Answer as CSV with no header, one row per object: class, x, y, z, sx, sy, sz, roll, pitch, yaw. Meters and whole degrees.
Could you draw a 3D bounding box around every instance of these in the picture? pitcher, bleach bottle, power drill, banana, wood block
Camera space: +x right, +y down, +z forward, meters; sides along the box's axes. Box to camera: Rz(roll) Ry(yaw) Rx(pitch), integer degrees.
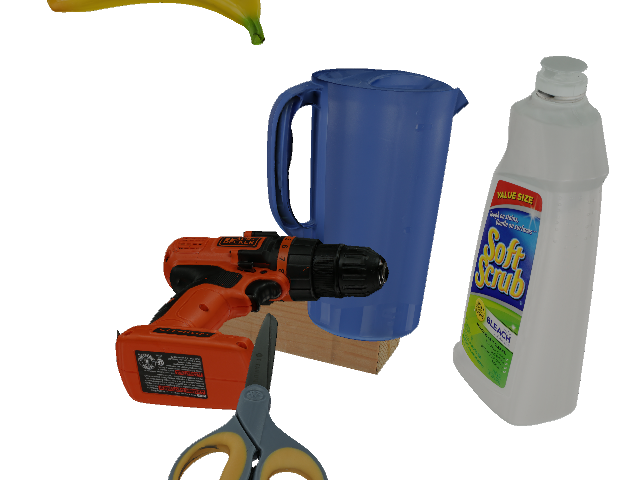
pitcher,0.039,-0.035,0.984,0.149,0.243,0.144,11,17,21
bleach bottle,0.143,-0.002,0.715,0.068,0.251,0.103,-10,32,-18
power drill,-0.054,0.053,0.795,0.185,0.057,0.187,0,25,17
banana,-0.130,-0.208,0.893,0.198,0.069,0.037,11,-41,16
wood block,-0.018,0.070,1.182,0.206,0.091,0.090,12,22,17

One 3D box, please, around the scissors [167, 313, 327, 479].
scissors,-0.023,0.105,0.630,0.096,0.016,0.201,13,31,15
